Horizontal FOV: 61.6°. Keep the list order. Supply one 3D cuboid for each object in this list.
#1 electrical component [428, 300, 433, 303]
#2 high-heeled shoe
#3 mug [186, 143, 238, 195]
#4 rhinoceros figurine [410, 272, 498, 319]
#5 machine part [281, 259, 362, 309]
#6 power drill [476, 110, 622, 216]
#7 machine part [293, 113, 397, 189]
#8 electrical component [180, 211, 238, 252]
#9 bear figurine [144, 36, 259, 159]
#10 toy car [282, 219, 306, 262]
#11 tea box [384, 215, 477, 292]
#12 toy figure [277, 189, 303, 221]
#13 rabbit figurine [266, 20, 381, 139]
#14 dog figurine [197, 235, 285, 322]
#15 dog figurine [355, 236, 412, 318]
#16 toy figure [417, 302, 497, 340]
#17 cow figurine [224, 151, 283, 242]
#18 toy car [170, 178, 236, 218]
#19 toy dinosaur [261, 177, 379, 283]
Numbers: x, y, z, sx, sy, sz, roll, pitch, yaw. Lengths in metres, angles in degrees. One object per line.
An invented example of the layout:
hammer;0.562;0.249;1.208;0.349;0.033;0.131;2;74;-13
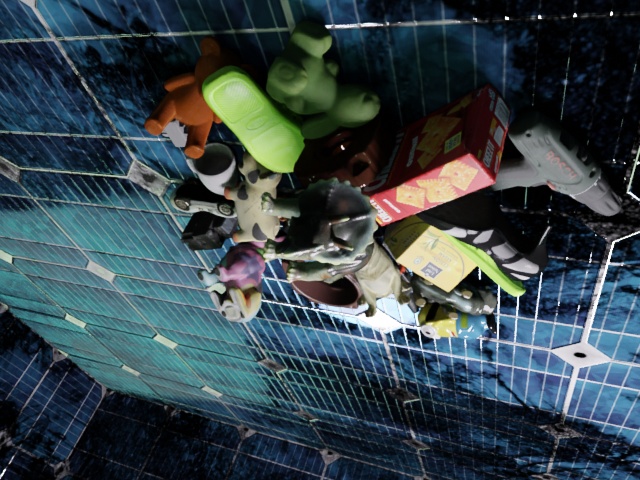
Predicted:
electrical component;0.277;0.122;1.248;0.063;0.021;0.094;38;143;-23
high-heeled shoe;0.264;0.003;0.889;0.249;0.086;0.145;11;141;-1
mug;-0.222;-0.140;1.120;0.110;0.081;0.107;10;154;10
rhinoceros figurine;0.286;0.117;1.154;0.190;0.112;0.073;17;105;1
machine part;0.021;0.077;1.278;0.202;0.087;0.200;6;143;21
power drill;0.336;-0.090;0.864;0.232;0.086;0.207;41;147;-27
machine part;0.038;-0.144;0.882;0.179;0.179;0.056;-8;135;38
electrical component;-0.249;-0.037;1.248;0.134;0.115;0.058;-9;140;38
bear figurine;-0.200;-0.243;0.921;0.120;0.132;0.196;32;152;-28
toy car;-0.002;-0.003;1.110;0.103;0.109;0.161;-33;142;0
tea box;0.218;0.020;1.033;0.169;0.068;0.098;27;113;-35
toy figure;-0.061;-0.071;1.142;0.155;0.064;0.057;-6;163;31
rabbit figurine;0.005;-0.220;0.833;0.170;0.121;0.159;28;153;-4
dog figurine;-0.155;0.064;1.243;0.108;0.219;0.191;-22;100;49
dog figurine;0.104;0.041;1.124;0.121;0.172;0.190;-24;103;-2
toy figure;0.321;0.190;1.269;0.180;0.089;0.082;-7;124;25
cow figurine;-0.123;-0.089;1.086;0.127;0.085;0.194;4;113;24
toy car;-0.244;-0.093;1.203;0.202;0.073;0.056;8;141;21
toy dinosaur;0.024;0.007;0.898;0.192;0.131;0.404;2;166;21
